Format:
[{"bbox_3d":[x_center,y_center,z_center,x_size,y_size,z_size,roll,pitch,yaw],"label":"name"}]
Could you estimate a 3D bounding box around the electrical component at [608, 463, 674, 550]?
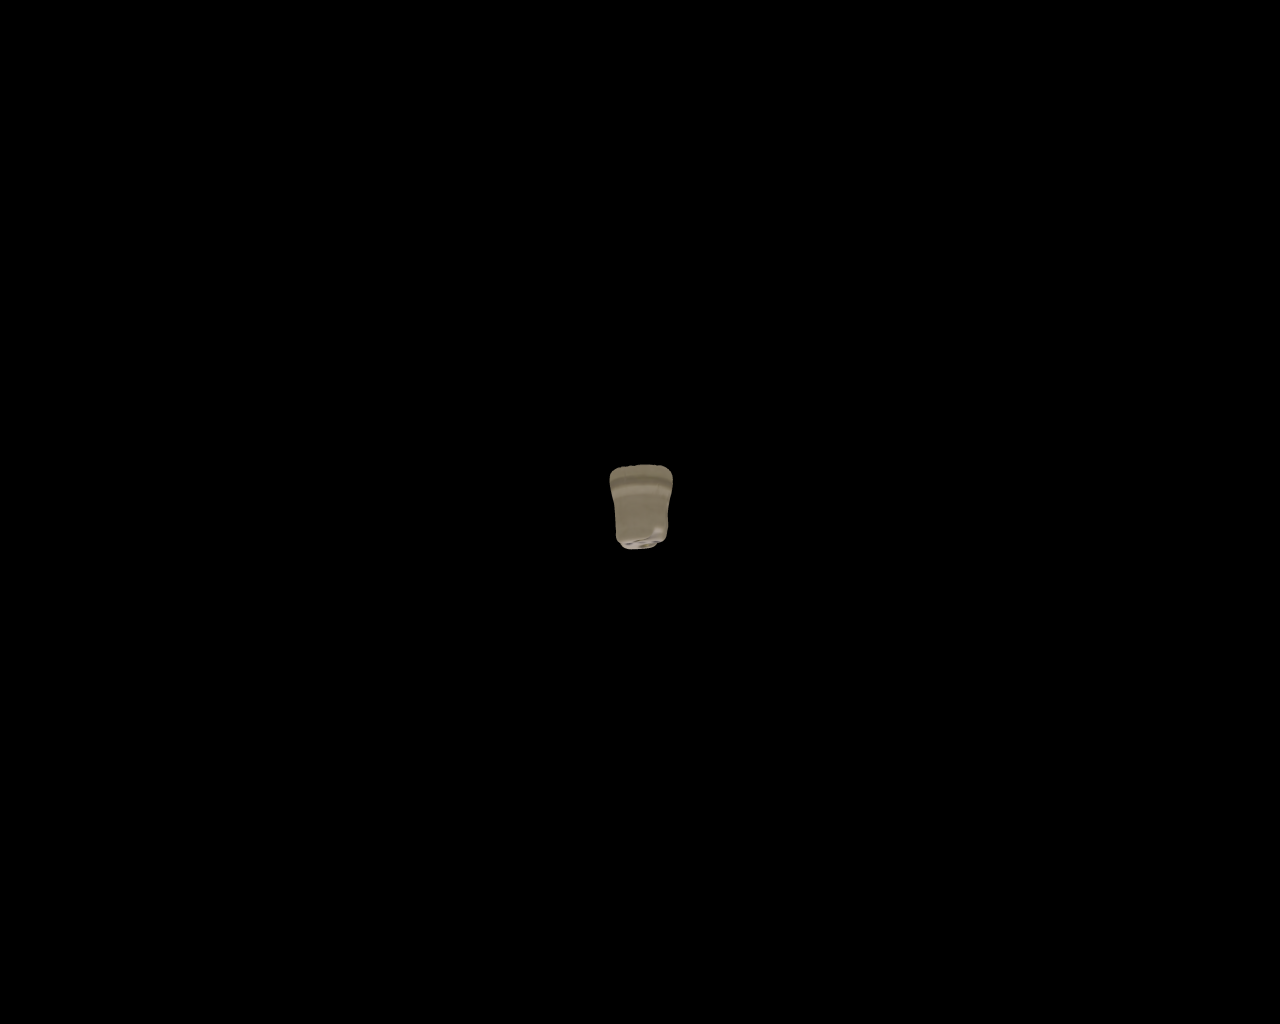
[{"bbox_3d":[0.001,-0.003,0.650,0.040,0.046,0.040,0,-13,0],"label":"electrical component"}]
